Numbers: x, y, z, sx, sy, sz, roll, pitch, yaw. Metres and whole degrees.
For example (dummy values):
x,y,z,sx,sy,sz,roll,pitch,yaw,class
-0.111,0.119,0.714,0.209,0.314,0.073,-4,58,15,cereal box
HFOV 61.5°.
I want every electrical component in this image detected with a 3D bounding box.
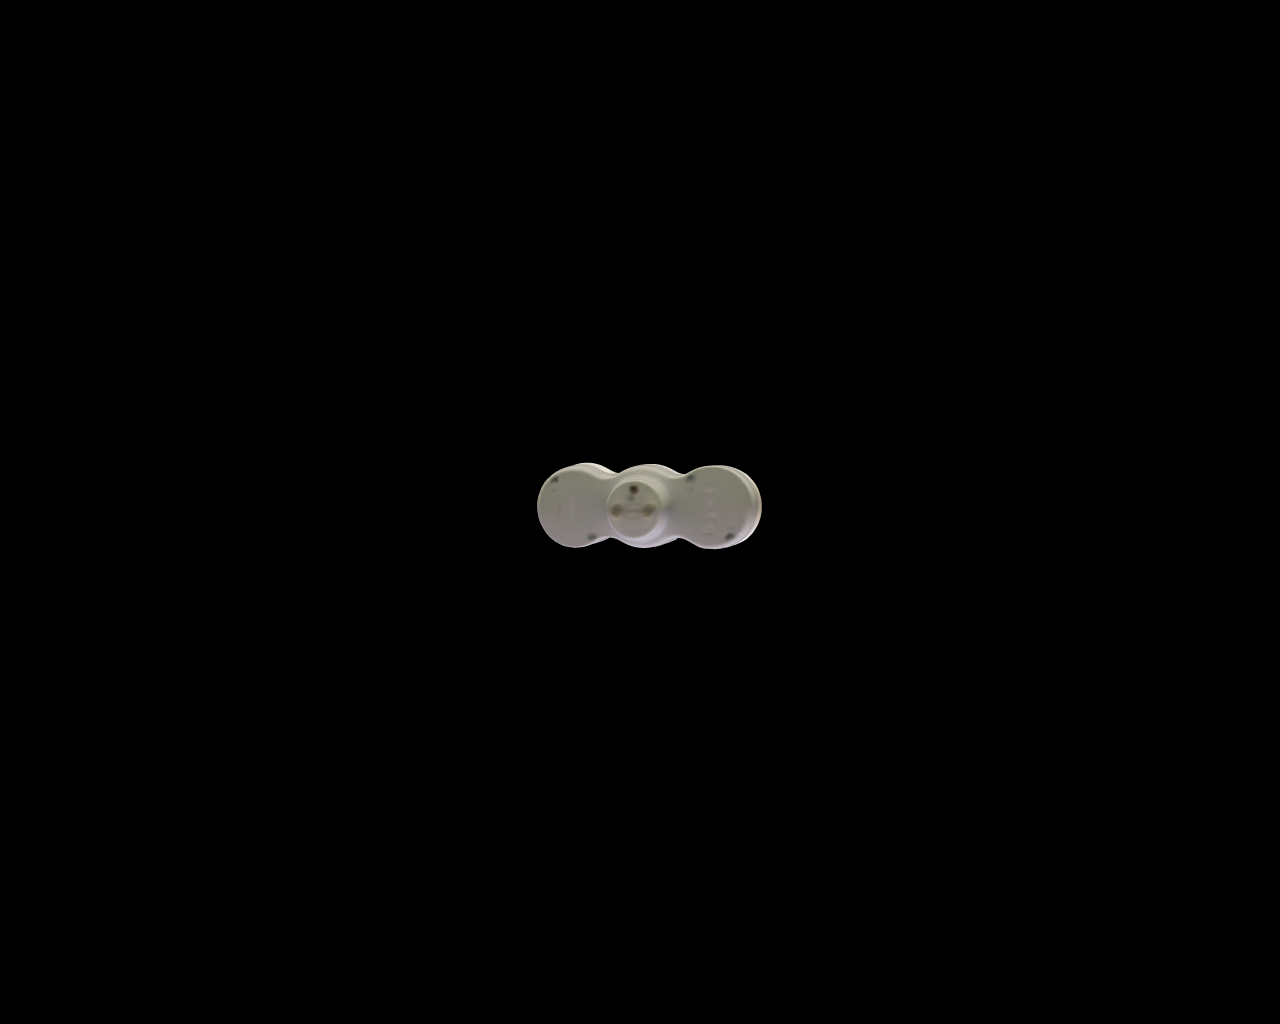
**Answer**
x,y,z,sx,sy,sz,roll,pitch,yaw,class
0.001,-0.003,0.650,0.138,0.052,0.074,1,4,15,electrical component
